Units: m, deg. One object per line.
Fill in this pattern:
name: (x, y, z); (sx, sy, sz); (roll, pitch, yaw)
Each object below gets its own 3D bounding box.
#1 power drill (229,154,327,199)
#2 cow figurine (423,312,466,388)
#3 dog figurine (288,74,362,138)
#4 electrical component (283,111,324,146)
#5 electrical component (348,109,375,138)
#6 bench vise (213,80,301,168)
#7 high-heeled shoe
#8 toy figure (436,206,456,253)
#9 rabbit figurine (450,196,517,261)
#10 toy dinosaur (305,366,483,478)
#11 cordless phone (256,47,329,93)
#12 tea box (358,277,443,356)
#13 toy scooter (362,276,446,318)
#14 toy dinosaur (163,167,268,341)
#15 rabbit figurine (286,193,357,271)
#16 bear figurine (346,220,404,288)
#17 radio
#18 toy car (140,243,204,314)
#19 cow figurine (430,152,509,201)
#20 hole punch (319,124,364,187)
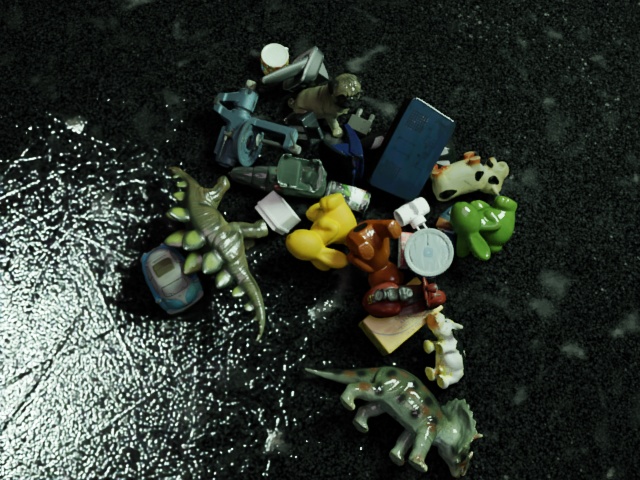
power drill: (-0.085, -0.141, 1.234); (0.232, 0.207, 0.086); (9, 82, -16)
cow figurine: (0.286, 0.236, 1.199); (0.098, 0.068, 0.167); (-10, 102, -27)
dog figurine: (0.008, -0.352, 1.317); (0.172, 0.190, 0.121); (4, 72, -4)
electrical component: (-0.029, -0.274, 1.316); (0.048, 0.119, 0.074); (-45, 125, -30)
electrical component: (0.103, -0.295, 1.397); (0.063, 0.021, 0.094); (26, 71, 2)
bench vise: (-0.149, -0.267, 1.299); (0.241, 0.128, 0.223); (18, 78, 18)
high-heeled shoe: (0.219, -0.219, 1.377); (0.249, 0.086, 0.145); (-14, 105, 7)
toy figure: (0.304, -0.011, 1.307); (0.058, 0.064, 0.154); (11, 72, 7)
rabbit figurine: (0.367, -0.033, 1.280); (0.170, 0.121, 0.159); (10, 89, -35)
toy dinosaur: (0.176, 0.352, 1.156); (0.405, 0.131, 0.192); (42, 60, 12)
cordless phone: (-0.086, -0.406, 1.341); (0.184, 0.147, 0.088); (-26, 105, -22)
tea box: (0.184, 0.175, 1.232); (0.169, 0.068, 0.098); (-38, 80, -15)
toy scooter: (0.185, 0.120, 1.144); (0.184, 0.135, 0.075); (-3, 72, -4)
toy dinosaur: (-0.223, 0.005, 1.188); (0.198, 0.105, 0.472); (-26, 68, -37)
rabbit figurine: (-0.003, -0.004, 1.244); (0.173, 0.122, 0.162); (-32, 101, -35)
bear figurine: (0.137, 0.055, 1.207); (0.120, 0.132, 0.195); (-33, 109, -16)
radio: (0.218, -0.215, 1.301); (0.131, 0.073, 0.229); (25, 103, -10)
toy car: (-0.333, 0.075, 1.190); (0.109, 0.103, 0.161); (-29, 80, -15)
cow figurine: (0.376, -0.150, 1.340); (0.195, 0.086, 0.127); (-18, 117, 1)
hole punch: (0.068, -0.204, 1.312); (0.092, 0.142, 0.116); (-41, 69, -20)
